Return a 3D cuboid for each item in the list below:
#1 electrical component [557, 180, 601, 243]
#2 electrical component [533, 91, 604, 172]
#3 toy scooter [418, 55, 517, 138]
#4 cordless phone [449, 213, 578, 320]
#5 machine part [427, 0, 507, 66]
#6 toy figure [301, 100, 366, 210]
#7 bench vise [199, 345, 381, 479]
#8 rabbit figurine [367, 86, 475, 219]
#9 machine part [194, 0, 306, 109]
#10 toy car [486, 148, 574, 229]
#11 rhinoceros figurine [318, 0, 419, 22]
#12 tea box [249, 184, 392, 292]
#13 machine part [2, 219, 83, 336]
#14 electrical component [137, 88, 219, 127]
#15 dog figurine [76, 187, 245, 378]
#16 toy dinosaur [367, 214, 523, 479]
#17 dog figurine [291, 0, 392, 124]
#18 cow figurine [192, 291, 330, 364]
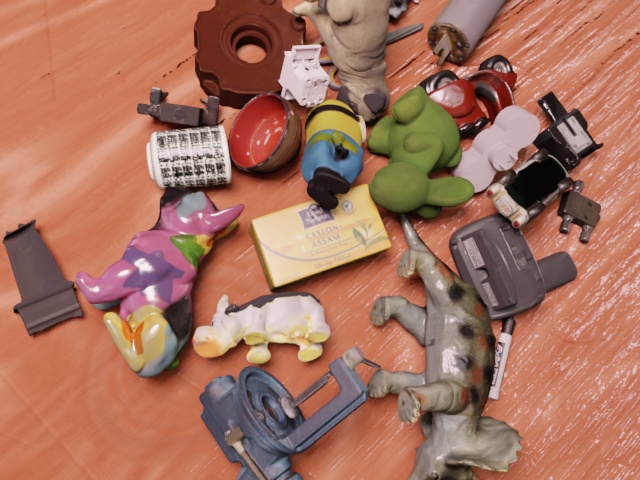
[{"bbox_3d":[0.407,-0.046,0.838,0.063,0.021,0.094,24,73,-4],"label":"electrical component"},{"bbox_3d":[0.378,-0.170,0.848,0.075,0.047,0.119,-37,85,-16],"label":"electrical component"},{"bbox_3d":[0.239,-0.201,0.820,0.184,0.075,0.135,-22,84,-18],"label":"toy scooter"},{"bbox_3d":[0.294,0.024,0.784,0.184,0.089,0.146,-17,80,-25],"label":"cordless phone"},{"bbox_3d":[0.244,-0.369,0.856,0.079,0.079,0.243,35,73,-1],"label":"machine part"},{"bbox_3d":[0.016,-0.123,0.717,0.089,0.082,0.180,48,34,-26],"label":"toy figure"},{"bbox_3d":[-0.029,0.224,0.628,0.240,0.128,0.224,-42,62,10],"label":"bench vise"},{"bbox_3d":[0.126,-0.094,0.746,0.159,0.121,0.170,39,55,-15],"label":"rabbit figurine"},{"bbox_3d":[-0.101,-0.276,0.785,0.179,0.056,0.179,2,78,-9],"label":"machine part"},{"bbox_3d":[0.304,-0.075,0.776,0.202,0.056,0.073,-29,77,-41],"label":"toy car"},{"bbox_3d":[0.086,-0.391,0.835,0.190,0.073,0.112,-28,82,-15],"label":"rhinoceros figurine"},{"bbox_3d":[-0.002,-0.002,0.732,0.170,0.068,0.098,-20,83,-13],"label":"tea box"},{"bbox_3d":[-0.357,0.044,0.675,0.084,0.039,0.139,-22,83,-9],"label":"machine part"},{"bbox_3d":[-0.192,-0.183,0.743,0.102,0.078,0.045,8,100,-3],"label":"electrical component"},{"bbox_3d":[-0.177,0.040,0.674,0.219,0.108,0.191,-34,84,-18],"label":"dog figurine"},{"bbox_3d":[0.171,0.140,0.711,0.192,0.131,0.405,19,66,-23],"label":"toy dinosaur"},{"bbox_3d":[0.065,-0.262,0.730,0.121,0.172,0.190,-30,101,-10],"label":"dog figurine"},{"bbox_3d":[-0.077,0.103,0.690,0.167,0.068,0.098,1,43,-12],"label":"cow figurine"}]
